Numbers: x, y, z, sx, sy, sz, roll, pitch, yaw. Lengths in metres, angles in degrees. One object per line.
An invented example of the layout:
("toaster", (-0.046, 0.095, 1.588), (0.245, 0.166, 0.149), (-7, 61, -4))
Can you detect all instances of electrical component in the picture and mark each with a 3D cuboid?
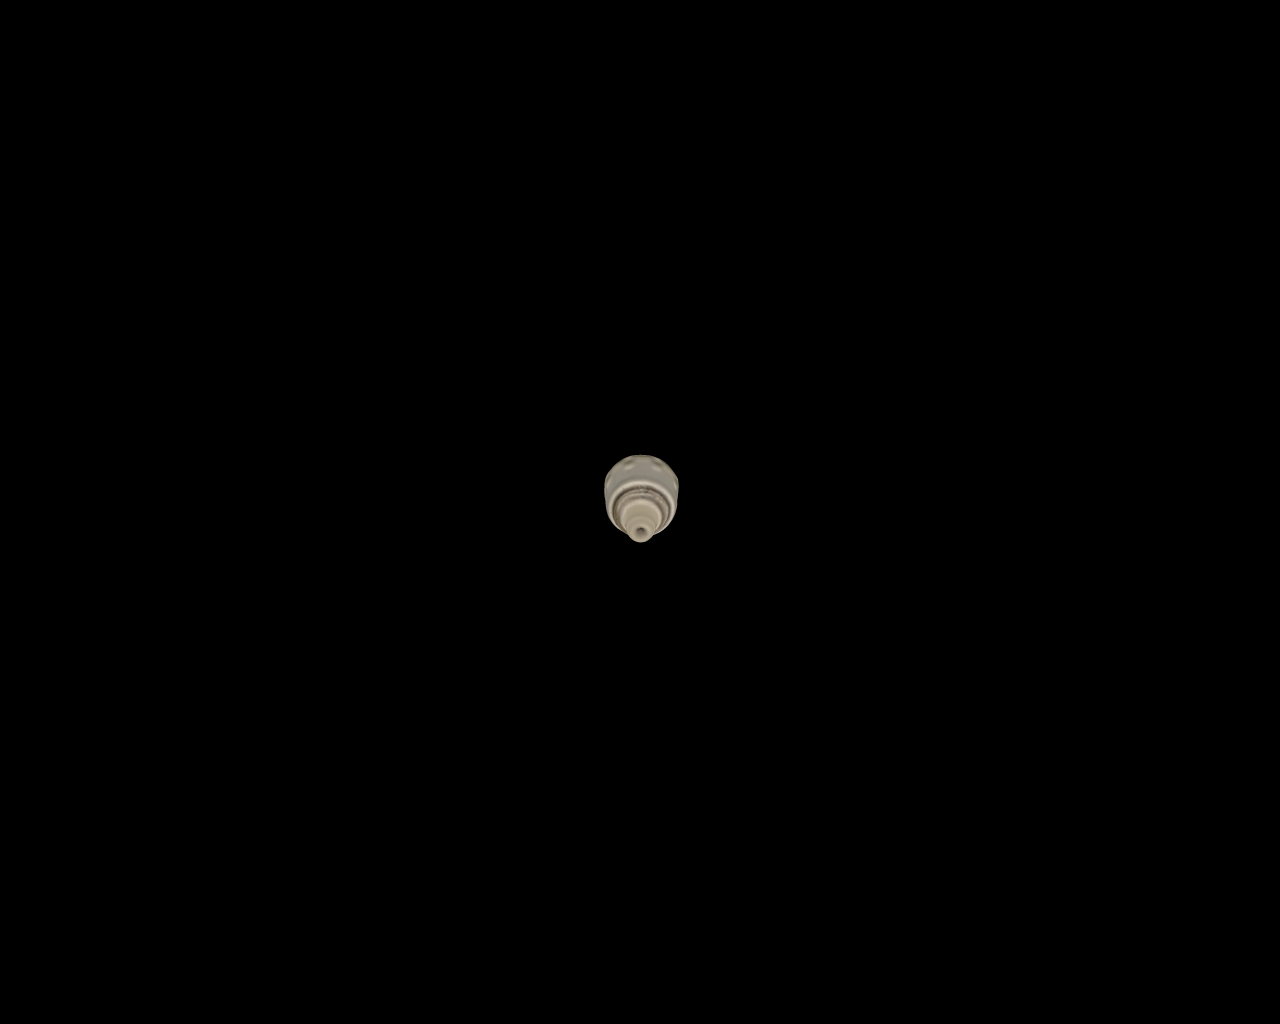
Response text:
("electrical component", (0.001, -0.003, 0.650), (0.048, 0.048, 0.062), (0, 30, 0))
